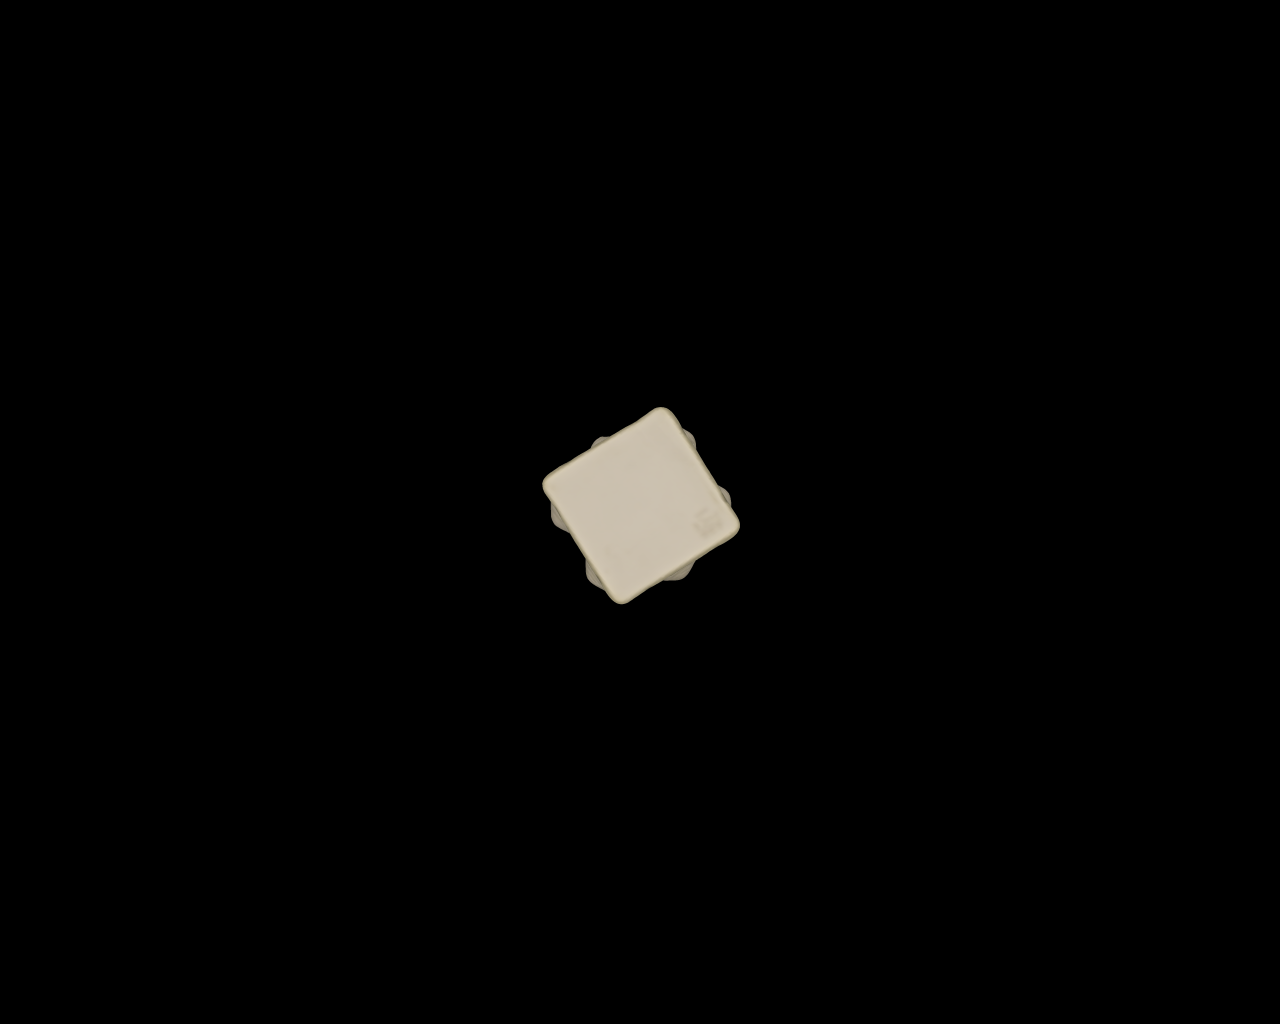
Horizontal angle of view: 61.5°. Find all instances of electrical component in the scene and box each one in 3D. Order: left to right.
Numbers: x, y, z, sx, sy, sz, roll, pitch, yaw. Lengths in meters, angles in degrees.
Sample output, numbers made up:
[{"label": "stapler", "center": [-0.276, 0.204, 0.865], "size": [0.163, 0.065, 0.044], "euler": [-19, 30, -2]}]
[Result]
[{"label": "electrical component", "center": [0.001, -0.003, 0.650], "size": [0.100, 0.099, 0.048], "euler": [-32, -4, -2]}]
